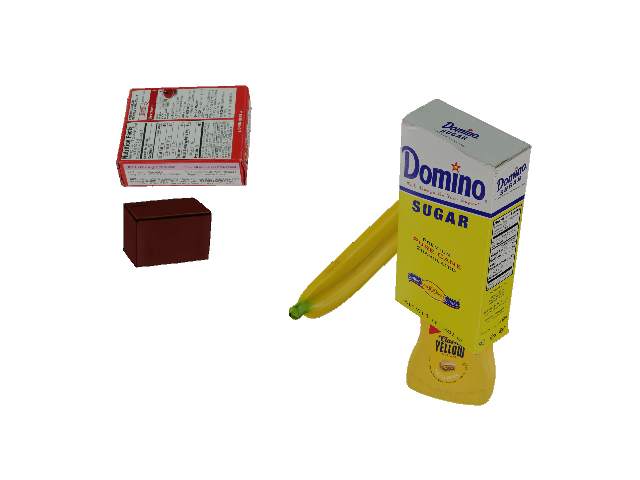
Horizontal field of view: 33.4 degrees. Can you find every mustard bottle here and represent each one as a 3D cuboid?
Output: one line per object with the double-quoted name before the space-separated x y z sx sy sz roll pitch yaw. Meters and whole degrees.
"mustard bottle" 0.154 0.080 1.173 0.096 0.192 0.058 12 15 21

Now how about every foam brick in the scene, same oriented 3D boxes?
"foam brick" -0.154 -0.009 1.070 0.078 0.051 0.053 -6 21 -23

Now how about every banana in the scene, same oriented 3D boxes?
"banana" 0.047 0.012 1.004 0.197 0.037 0.070 -44 4 -9

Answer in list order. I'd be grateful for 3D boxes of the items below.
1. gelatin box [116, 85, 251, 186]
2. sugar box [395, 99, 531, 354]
"gelatin box" -0.095 -0.073 0.753 0.089 0.073 0.030 -1 -38 3
"sugar box" 0.102 -0.008 0.801 0.048 0.176 0.093 -31 46 -30
